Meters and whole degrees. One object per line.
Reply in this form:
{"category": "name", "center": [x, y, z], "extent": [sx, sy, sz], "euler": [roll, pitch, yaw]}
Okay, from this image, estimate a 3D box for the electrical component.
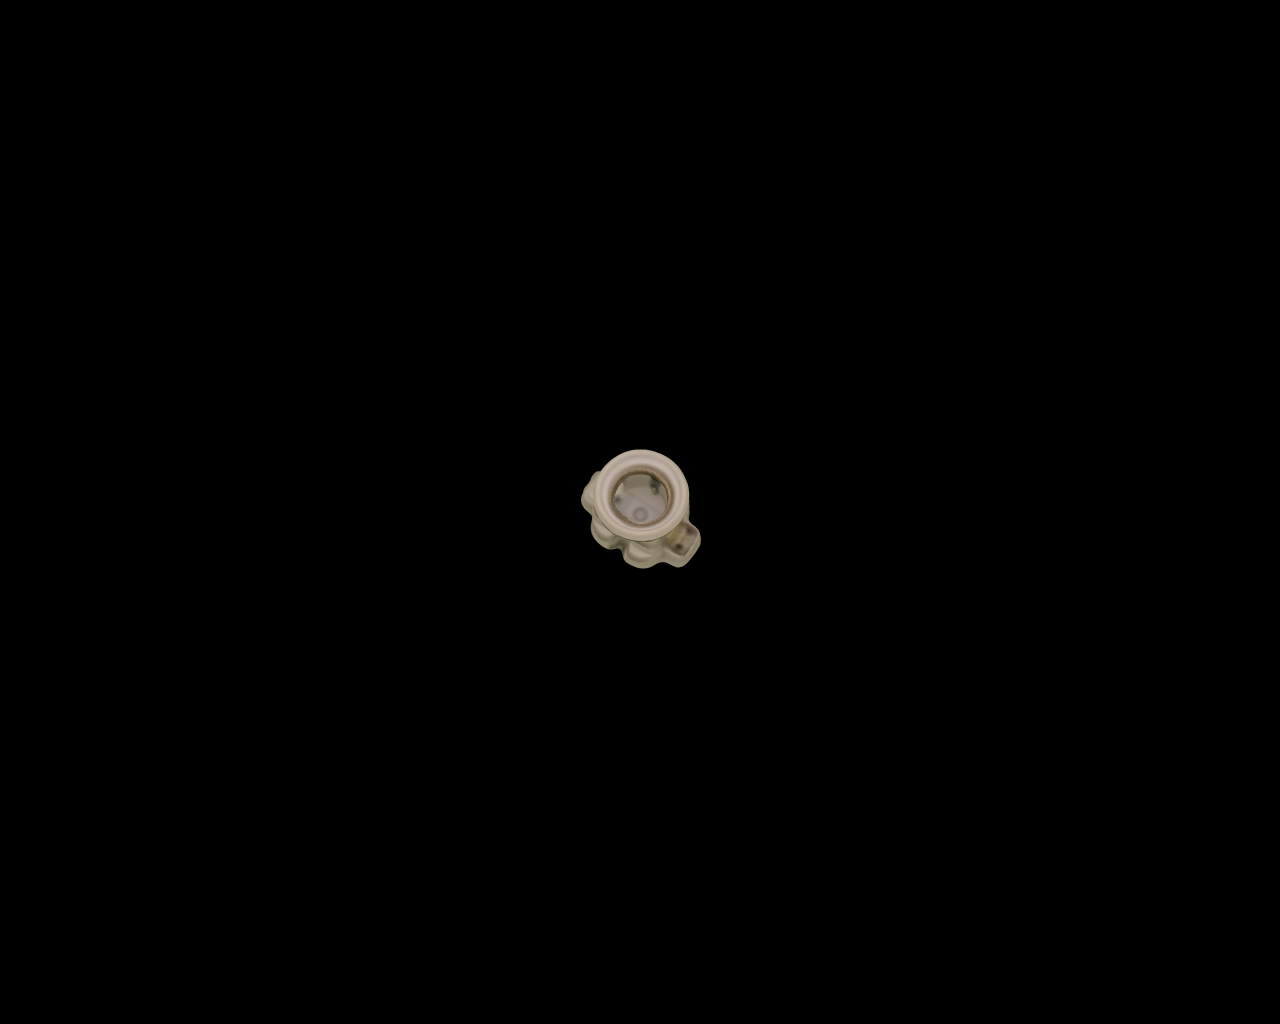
{"category": "electrical component", "center": [0.001, -0.003, 0.650], "extent": [0.078, 0.058, 0.057], "euler": [33, -16, 11]}
